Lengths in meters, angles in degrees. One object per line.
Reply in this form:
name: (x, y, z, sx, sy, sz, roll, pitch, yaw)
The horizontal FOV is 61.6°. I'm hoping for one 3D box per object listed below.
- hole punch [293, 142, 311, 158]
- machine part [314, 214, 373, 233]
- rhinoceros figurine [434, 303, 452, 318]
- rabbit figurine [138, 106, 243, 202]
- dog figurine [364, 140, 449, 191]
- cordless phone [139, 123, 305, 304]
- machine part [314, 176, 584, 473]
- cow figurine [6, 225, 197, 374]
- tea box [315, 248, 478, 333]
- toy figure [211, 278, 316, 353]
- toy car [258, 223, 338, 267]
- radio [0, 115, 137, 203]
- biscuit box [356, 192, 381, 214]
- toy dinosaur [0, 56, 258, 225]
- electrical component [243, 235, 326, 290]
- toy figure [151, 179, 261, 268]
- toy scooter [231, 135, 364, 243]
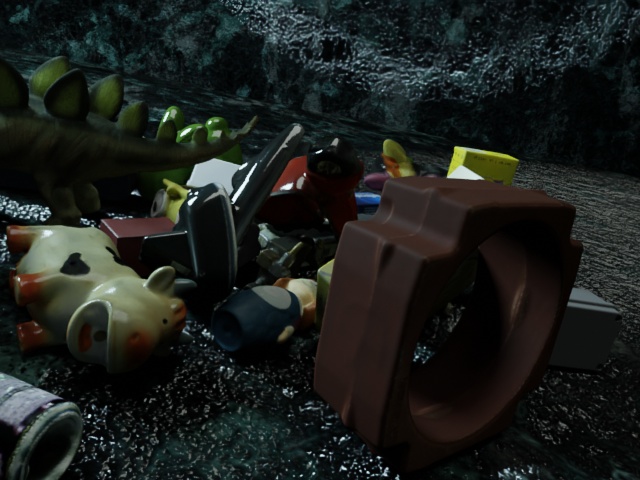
hole punch: (-0.056, -0.091, 0.888, 0.142, 0.092, 0.116, -10, 32, 11)
machine part: (0.065, -0.021, 0.692, 0.139, 0.039, 0.084, 4, 13, 14)
rhinoceros figurine: (0.110, 0.044, 0.650, 0.112, 0.073, 0.190, 14, 19, 1)
rabbit figurine: (-0.205, -0.119, 0.843, 0.121, 0.159, 0.170, 32, 41, 24)
dog figurine: (0.188, -0.087, 0.934, 0.219, 0.108, 0.192, 24, 9, -27)
cordless phone: (-0.087, -0.032, 0.529, 0.088, 0.184, 0.146, 37, -21, -9)
machine part: (0.099, 0.056, 0.410, 0.201, 0.201, 0.087, -3, 22, -38)
cow figurine: (-0.186, 0.047, 0.452, 0.127, 0.085, 0.195, -9, 26, -33)
tea box: (0.079, 0.035, 0.507, 0.170, 0.098, 0.068, -31, 58, -28)
toy figure: (-0.035, 0.068, 0.521, 0.154, 0.058, 0.064, -13, 70, -55)
toy car: (-0.002, -0.002, 0.743, 0.201, 0.056, 0.074, -7, 33, -42)
radio: (-0.382, -0.136, 0.768, 0.230, 0.131, 0.073, 7, 21, -14)
biscuit box: (0.035, -0.039, 0.857, 0.202, 0.062, 0.059, -6, 27, -41)
toy dinosaur: (-0.314, -0.114, 0.649, 0.471, 0.198, 0.105, 2, 25, -23)
electrical component: (-0.035, 0.027, 0.598, 0.045, 0.078, 0.102, 27, 13, 21)
toy figure: (-0.139, -0.016, 0.660, 0.180, 0.082, 0.089, 19, 0, 40)
toy scooter: (-0.011, -0.044, 0.624, 0.184, 0.135, 0.075, -8, 41, 41)
